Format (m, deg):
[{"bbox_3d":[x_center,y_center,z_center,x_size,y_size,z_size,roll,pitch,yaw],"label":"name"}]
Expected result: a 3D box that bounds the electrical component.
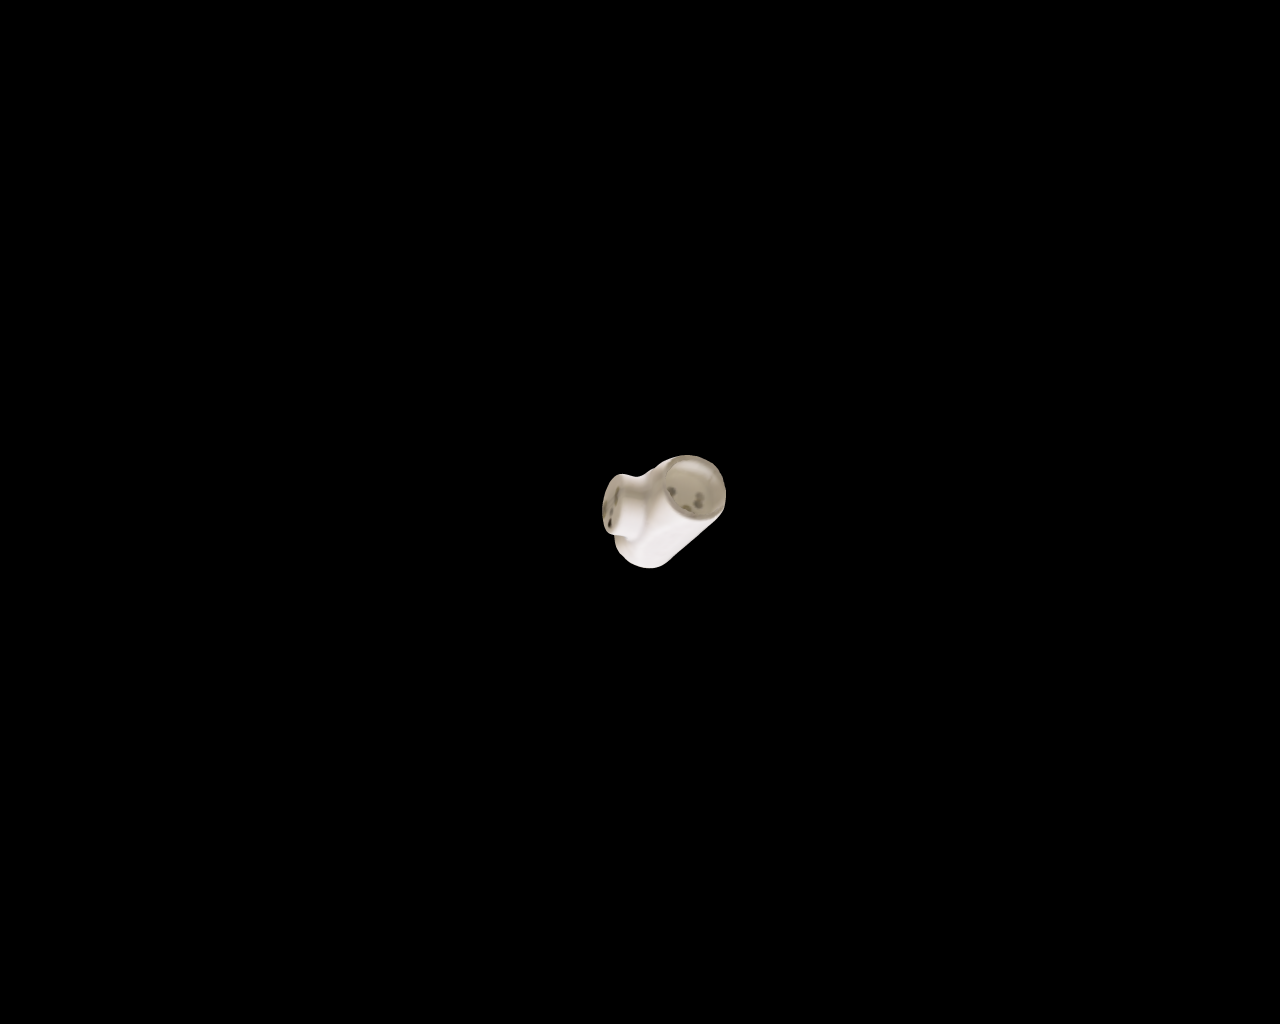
[{"bbox_3d":[0.001,-0.003,0.650,0.079,0.044,0.077,11,-29,-21],"label":"electrical component"}]
